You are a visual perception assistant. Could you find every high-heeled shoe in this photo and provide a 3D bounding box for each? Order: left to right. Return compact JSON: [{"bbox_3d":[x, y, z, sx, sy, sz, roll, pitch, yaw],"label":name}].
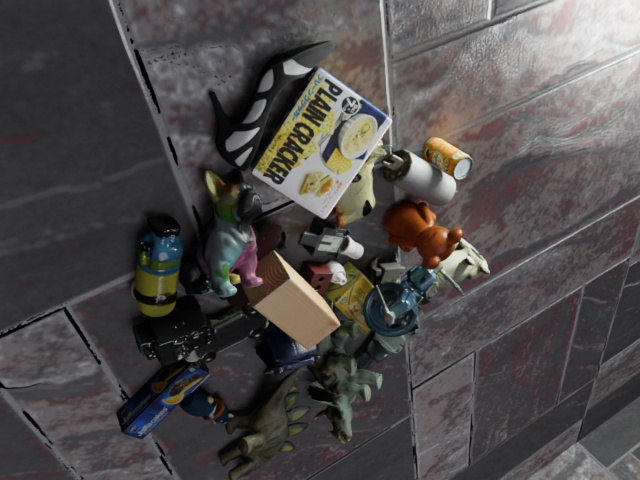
[{"bbox_3d":[-0.068,-0.219,0.892,0.249,0.086,0.145,-25,118,1],"label":"high-heeled shoe"}]

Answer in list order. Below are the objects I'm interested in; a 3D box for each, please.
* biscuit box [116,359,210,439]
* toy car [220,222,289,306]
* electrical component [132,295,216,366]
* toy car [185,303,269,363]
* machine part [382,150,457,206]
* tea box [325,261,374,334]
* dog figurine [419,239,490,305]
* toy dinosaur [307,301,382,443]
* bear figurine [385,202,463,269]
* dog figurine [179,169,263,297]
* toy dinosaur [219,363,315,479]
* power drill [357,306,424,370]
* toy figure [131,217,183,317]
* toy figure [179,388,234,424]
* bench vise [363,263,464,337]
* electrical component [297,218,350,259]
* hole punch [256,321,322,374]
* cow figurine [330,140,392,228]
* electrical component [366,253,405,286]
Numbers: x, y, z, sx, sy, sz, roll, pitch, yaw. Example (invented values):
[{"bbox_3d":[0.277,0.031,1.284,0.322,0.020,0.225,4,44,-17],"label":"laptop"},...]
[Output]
[{"bbox_3d":[-0.326,0.317,1.112,0.202,0.063,0.059,-45,133,0],"label":"biscuit box"},{"bbox_3d":[-0.133,0.046,1.063,0.089,0.053,0.202,10,118,-32],"label":"toy car"},{"bbox_3d":[-0.277,0.169,1.007,0.134,0.115,0.058,-18,126,-26],"label":"electrical component"},{"bbox_3d":[-0.191,0.185,1.108,0.202,0.056,0.073,-23,121,-31],"label":"toy car"},{"bbox_3d":[0.217,-0.131,1.164,0.243,0.079,0.079,19,108,-42],"label":"machine part"},{"bbox_3d":[0.086,0.139,1.265,0.098,0.068,0.169,-44,134,-5],"label":"tea box"},{"bbox_3d":[0.326,0.095,1.395,0.172,0.121,0.190,22,120,-39],"label":"dog figurine"},{"bbox_3d":[0.025,0.297,1.294,0.131,0.192,0.404,-55,132,-52],"label":"toy dinosaur"},{"bbox_3d":[0.236,-0.006,1.180,0.131,0.196,0.120,32,96,-44],"label":"bear figurine"},{"bbox_3d":[-0.178,-0.015,0.960,0.108,0.192,0.219,-9,96,-51],"label":"dog figurine"},{"bbox_3d":[-0.127,0.452,1.310,0.198,0.105,0.470,-11,138,-38],"label":"toy dinosaur"},{"bbox_3d":[0.177,0.247,1.348,0.232,0.086,0.207,-45,163,-8],"label":"power drill"},{"bbox_3d":[-0.283,0.051,0.937,0.082,0.089,0.180,7,119,-23],"label":"toy figure"},{"bbox_3d":[-0.251,0.373,1.206,0.154,0.064,0.058,46,52,-49],"label":"toy figure"},{"bbox_3d":[0.181,0.131,1.159,0.224,0.129,0.240,-33,176,14],"label":"bench vise"},{"bbox_3d":[-0.002,-0.003,1.121,0.119,0.048,0.074,5,116,-36],"label":"electrical component"},{"bbox_3d":[-0.075,0.226,1.190,0.142,0.116,0.092,-7,115,-31],"label":"hole punch"},{"bbox_3d":[0.073,-0.131,1.060,0.127,0.086,0.194,-18,127,-16],"label":"cow figurine"},{"bbox_3d":[0.159,0.076,1.289,0.102,0.045,0.078,-9,126,-30],"label":"electrical component"}]
